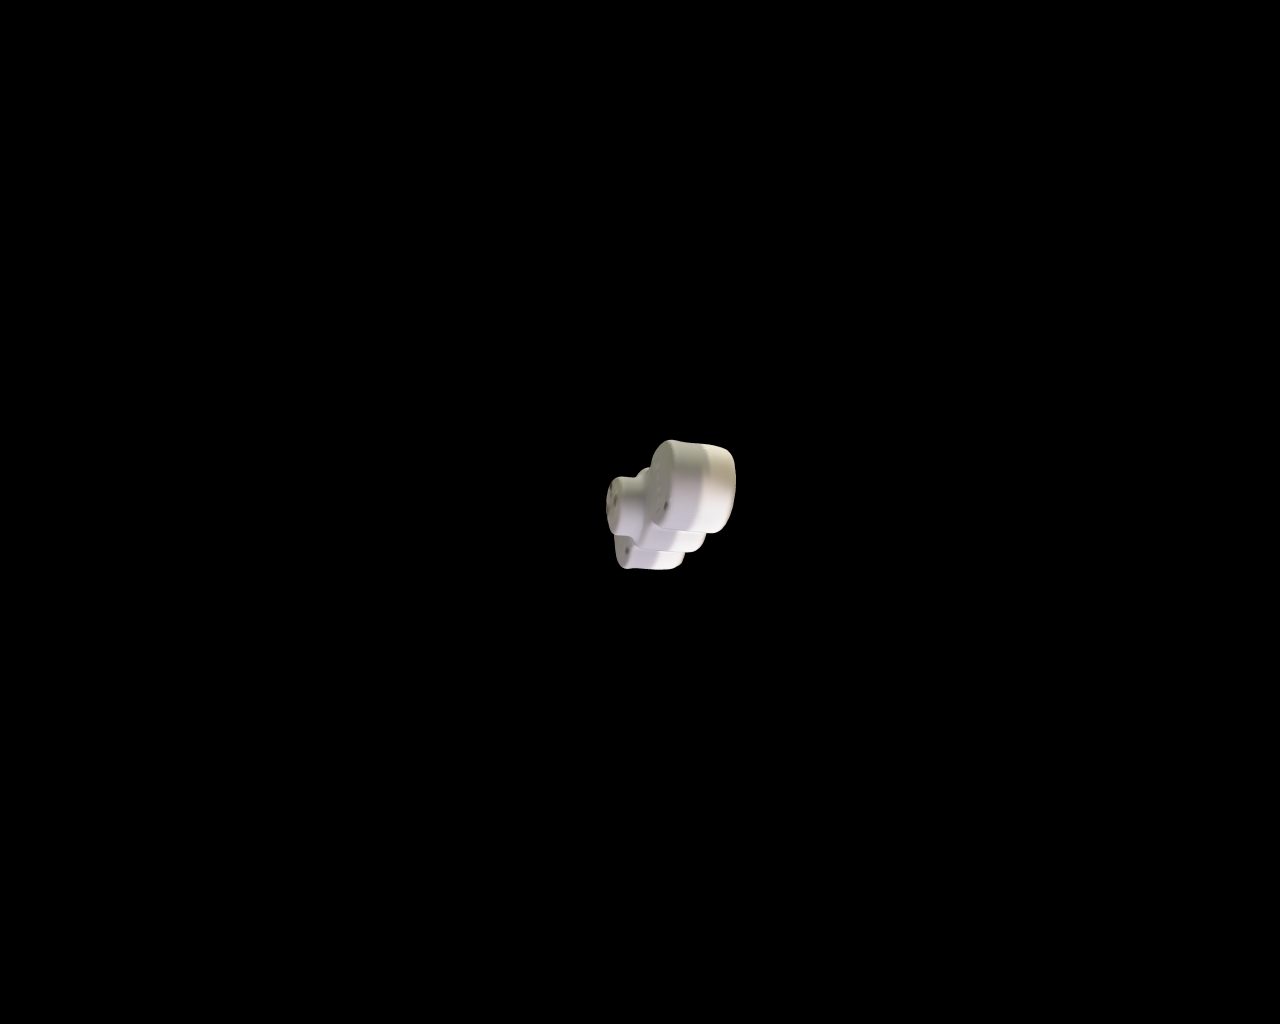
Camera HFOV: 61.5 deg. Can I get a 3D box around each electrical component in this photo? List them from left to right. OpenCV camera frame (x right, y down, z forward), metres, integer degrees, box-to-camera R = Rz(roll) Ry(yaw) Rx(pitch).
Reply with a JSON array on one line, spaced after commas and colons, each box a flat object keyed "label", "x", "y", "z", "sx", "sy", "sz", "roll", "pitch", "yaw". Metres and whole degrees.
[{"label": "electrical component", "x": 0.001, "y": -0.003, "z": 0.650, "sx": 0.074, "sy": 0.052, "sz": 0.138, "roll": 5, "pitch": -19, "yaw": -15}]
